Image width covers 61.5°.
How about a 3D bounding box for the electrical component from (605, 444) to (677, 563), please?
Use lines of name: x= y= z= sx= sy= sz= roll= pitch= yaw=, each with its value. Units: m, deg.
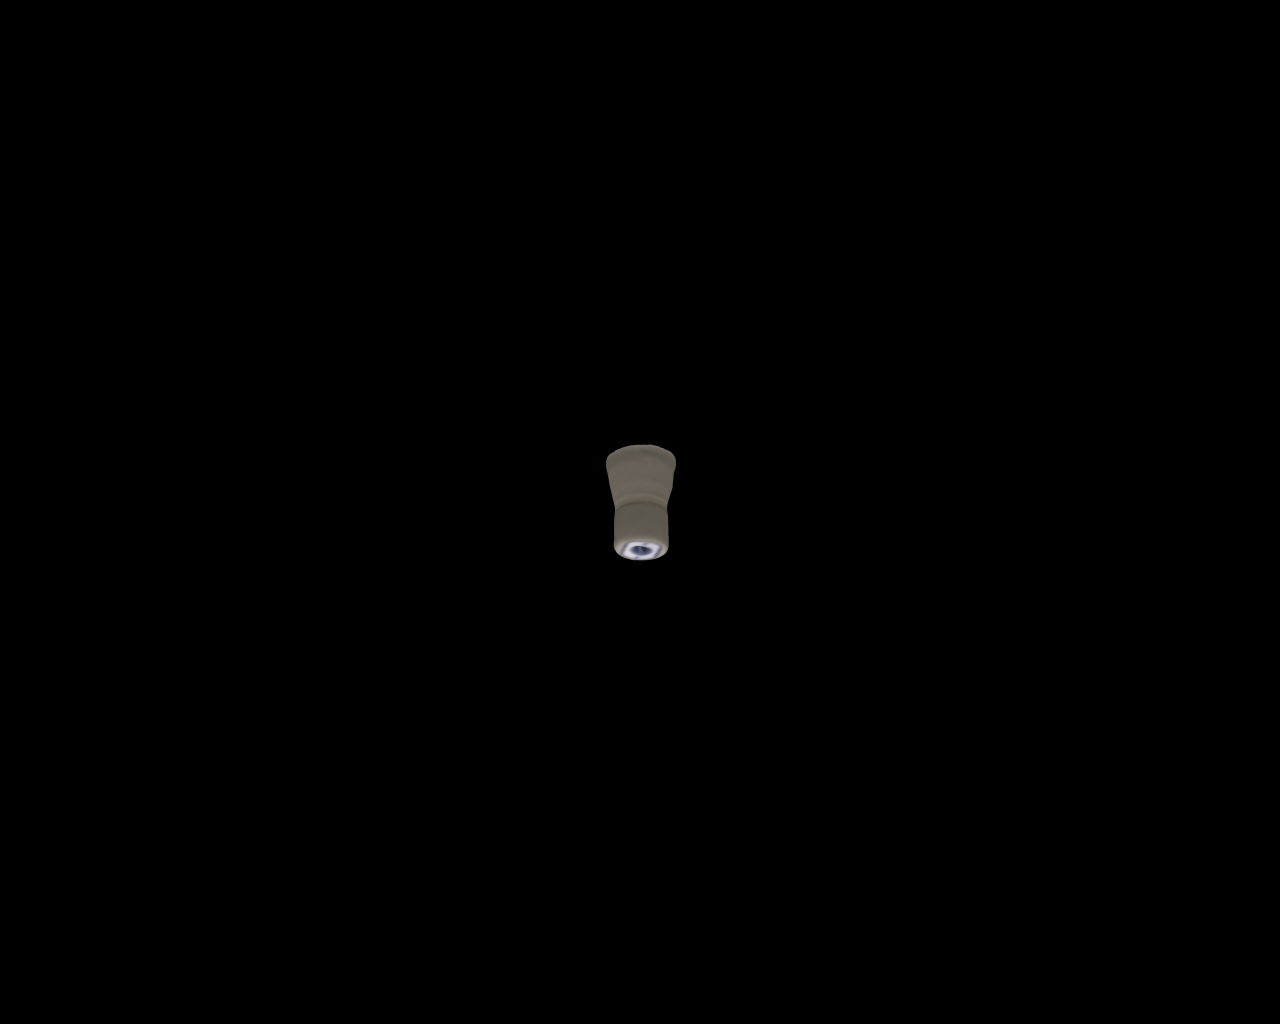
electrical component: x=0.001 y=-0.003 z=0.650 sx=0.044 sy=0.065 sz=0.044 roll=0 pitch=-28 yaw=0
